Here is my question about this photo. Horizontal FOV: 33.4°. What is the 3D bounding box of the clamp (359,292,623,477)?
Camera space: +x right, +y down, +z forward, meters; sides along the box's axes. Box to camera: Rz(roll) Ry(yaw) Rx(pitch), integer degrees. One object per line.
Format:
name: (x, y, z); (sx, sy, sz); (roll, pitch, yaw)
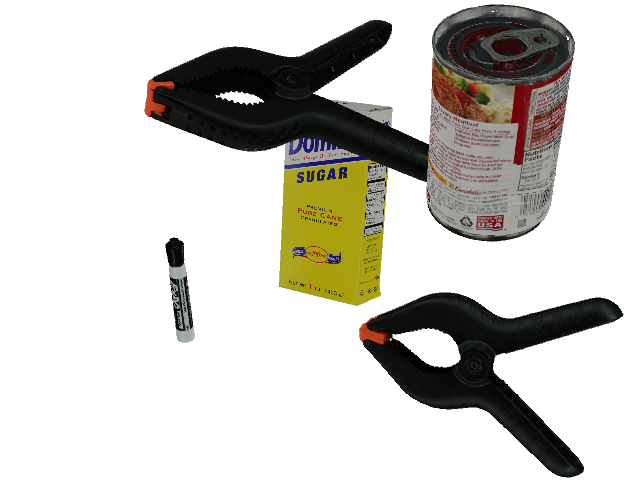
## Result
clamp: (0.110, 0.091, 0.715); (0.172, 0.120, 0.039); (5, 0, 19)

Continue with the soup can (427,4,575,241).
soup can: (0.089, -0.058, 0.543); (0.068, 0.102, 0.068); (-1, 42, 1)

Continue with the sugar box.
sugar box: (0.012, -0.037, 0.967); (0.093, 0.176, 0.048); (11, 17, 34)

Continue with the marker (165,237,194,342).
marker: (-0.145, 0.051, 1.101); (0.020, 0.121, 0.020); (-2, 30, 1)

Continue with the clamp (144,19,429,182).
clamp: (-0.015, -0.095, 0.752); (0.209, 0.165, 0.036); (-8, -40, -22)
